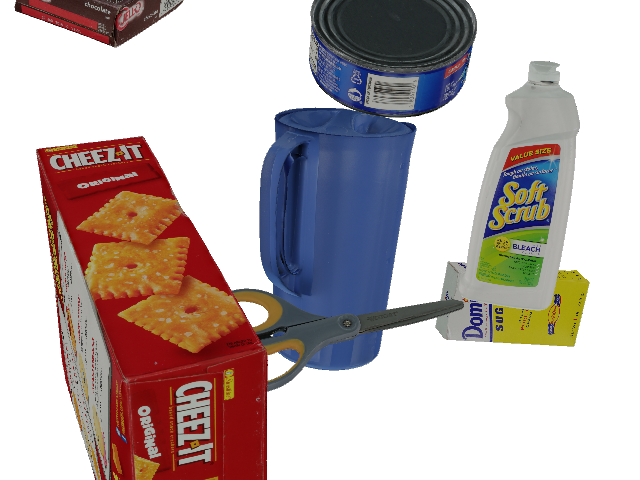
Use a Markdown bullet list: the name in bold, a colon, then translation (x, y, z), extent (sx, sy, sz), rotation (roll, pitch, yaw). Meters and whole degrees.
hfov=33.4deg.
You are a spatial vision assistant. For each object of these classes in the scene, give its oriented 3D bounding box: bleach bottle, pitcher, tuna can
- **bleach bottle**: translation (0.206, -0.058, 1.096), extent (0.103, 0.251, 0.068), rotation (9, 20, 15)
- **pitcher**: translation (0.008, -0.001, 1.024), extent (0.149, 0.243, 0.145), rotation (2, 17, -9)
- **tuna can**: translation (0.037, -0.103, 0.557), extent (0.086, 0.086, 0.034), rotation (0, -43, -4)

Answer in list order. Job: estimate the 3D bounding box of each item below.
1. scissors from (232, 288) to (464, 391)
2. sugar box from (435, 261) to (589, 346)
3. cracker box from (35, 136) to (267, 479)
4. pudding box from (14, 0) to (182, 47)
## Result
- **scissors**: translation (0.003, 0.054, 0.810), extent (0.201, 0.096, 0.016), rotation (-23, -32, -24)
- **sugar box**: translation (0.239, 0.080, 1.331), extent (0.176, 0.093, 0.048), rotation (3, 19, -15)
- **cracker box**: translation (-0.092, 0.064, 0.565), extent (0.072, 0.164, 0.214), rotation (-10, 34, -19)
- **pudding box**: translation (-0.166, -0.195, 0.822), extent (0.090, 0.039, 0.113), rotation (22, 34, 12)
